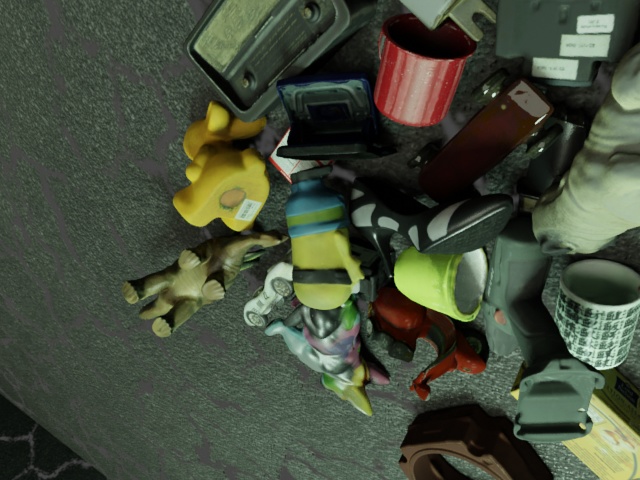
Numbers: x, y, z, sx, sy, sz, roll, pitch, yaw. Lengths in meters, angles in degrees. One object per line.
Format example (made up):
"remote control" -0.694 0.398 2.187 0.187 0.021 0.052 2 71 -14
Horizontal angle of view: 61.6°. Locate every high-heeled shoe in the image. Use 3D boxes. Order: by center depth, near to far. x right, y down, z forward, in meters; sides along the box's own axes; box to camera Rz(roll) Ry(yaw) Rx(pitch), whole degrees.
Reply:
"high-heeled shoe" 0.112 -0.047 0.607 0.249 0.086 0.145 -36 62 56

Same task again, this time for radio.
"radio" -0.051 -0.244 0.621 0.131 0.073 0.229 53 138 -7

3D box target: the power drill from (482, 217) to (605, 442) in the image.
"power drill" 0.228 0.107 0.582 0.086 0.207 0.231 0 127 10

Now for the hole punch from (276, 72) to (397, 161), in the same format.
"hole punch" 0.012 -0.136 0.623 0.142 0.116 0.092 -4 91 13

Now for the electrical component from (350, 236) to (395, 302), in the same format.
"electrical component" 0.040 0.034 0.761 0.119 0.075 0.047 14 128 25

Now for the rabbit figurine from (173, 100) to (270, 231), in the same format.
"rabbit figurine" -0.147 -0.119 0.758 0.173 0.122 0.162 56 132 40

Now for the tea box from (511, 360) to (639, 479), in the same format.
"tea box" 0.338 0.210 0.664 0.169 0.068 0.098 44 138 1

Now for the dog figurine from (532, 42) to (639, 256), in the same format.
"dog figurine" 0.249 -0.079 0.454 0.121 0.172 0.190 9 170 -19

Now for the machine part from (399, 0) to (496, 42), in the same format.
"machine part" 0.073 -0.280 0.495 0.243 0.079 0.079 46 138 2

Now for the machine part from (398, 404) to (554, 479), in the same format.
"machine part" 0.240 0.367 0.849 0.201 0.087 0.201 51 137 -7

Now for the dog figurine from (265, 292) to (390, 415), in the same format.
"dog figurine" 0.037 0.169 0.847 0.219 0.108 0.191 46 135 -6

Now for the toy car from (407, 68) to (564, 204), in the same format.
"toy car" 0.166 -0.097 0.557 0.089 0.053 0.202 49 152 6

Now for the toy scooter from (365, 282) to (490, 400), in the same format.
"toy scooter" 0.131 0.140 0.726 0.184 0.135 0.075 32 138 16

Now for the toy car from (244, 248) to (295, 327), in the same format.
"toy car" -0.072 0.079 0.884 0.056 0.073 0.201 41 137 1

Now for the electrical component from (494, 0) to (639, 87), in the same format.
"electrical component" 0.214 -0.200 0.459 0.115 0.058 0.134 18 131 30

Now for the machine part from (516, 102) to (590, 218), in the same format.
"machine part" 0.242 -0.072 0.550 0.084 0.039 0.138 21 134 36

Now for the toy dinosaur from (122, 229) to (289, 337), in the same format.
"toy dinosaur" -0.211 0.071 0.888 0.471 0.198 0.105 -25 95 36

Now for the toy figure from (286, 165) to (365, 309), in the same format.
"toy figure" -0.002 -0.002 0.683 0.089 0.082 0.180 -14 95 0
